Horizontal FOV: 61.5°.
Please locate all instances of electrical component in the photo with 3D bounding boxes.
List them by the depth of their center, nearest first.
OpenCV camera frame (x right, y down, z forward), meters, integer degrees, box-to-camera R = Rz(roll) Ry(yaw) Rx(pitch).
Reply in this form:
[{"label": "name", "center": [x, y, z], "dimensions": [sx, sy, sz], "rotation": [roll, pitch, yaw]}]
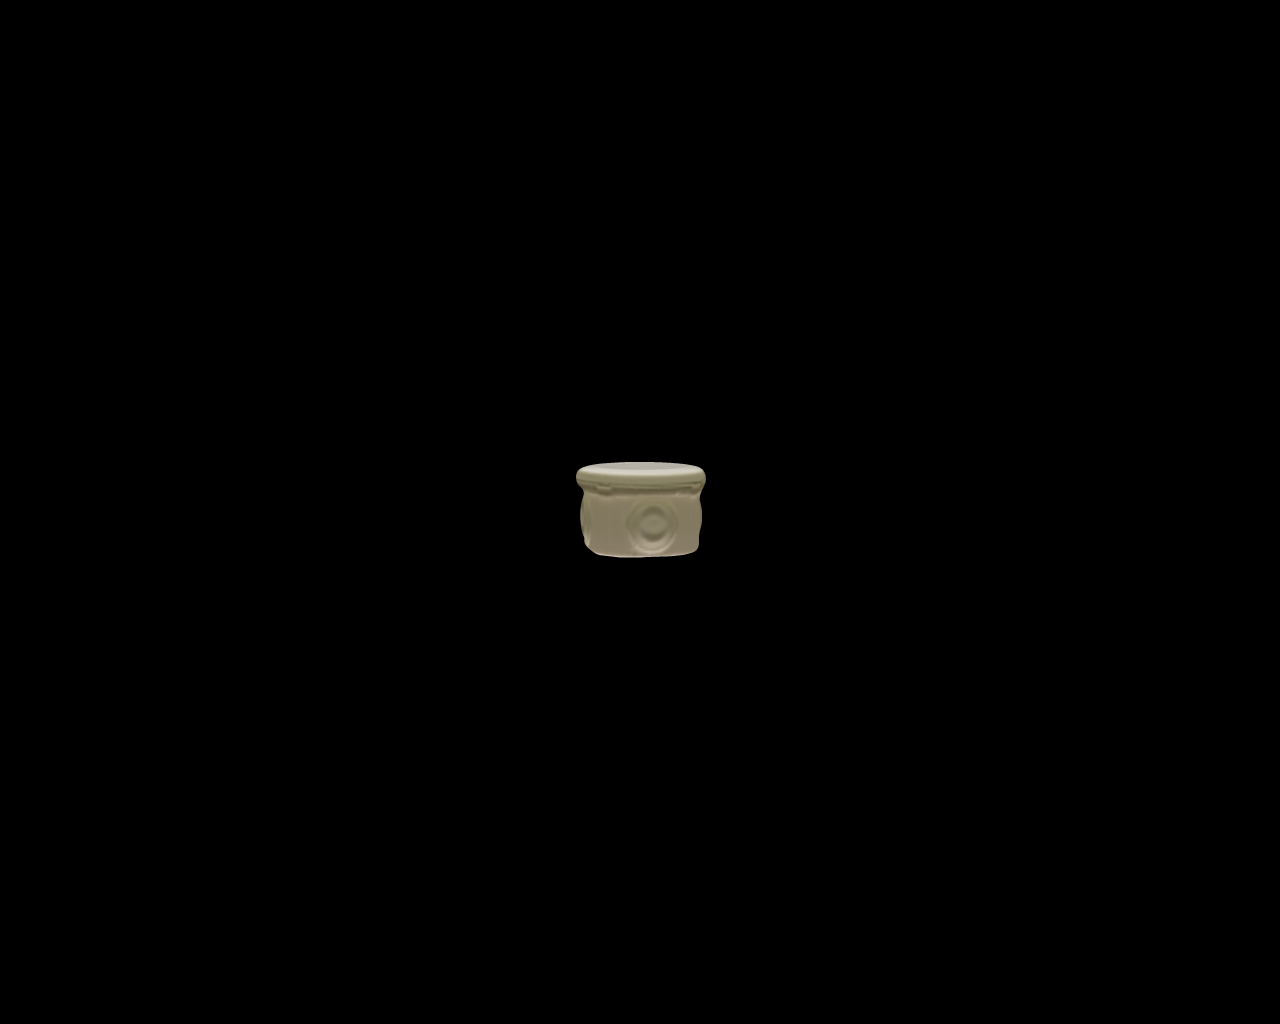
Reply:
[{"label": "electrical component", "center": [0.001, -0.003, 0.650], "dimensions": [0.080, 0.051, 0.080], "rotation": [0, 7, 0]}]
